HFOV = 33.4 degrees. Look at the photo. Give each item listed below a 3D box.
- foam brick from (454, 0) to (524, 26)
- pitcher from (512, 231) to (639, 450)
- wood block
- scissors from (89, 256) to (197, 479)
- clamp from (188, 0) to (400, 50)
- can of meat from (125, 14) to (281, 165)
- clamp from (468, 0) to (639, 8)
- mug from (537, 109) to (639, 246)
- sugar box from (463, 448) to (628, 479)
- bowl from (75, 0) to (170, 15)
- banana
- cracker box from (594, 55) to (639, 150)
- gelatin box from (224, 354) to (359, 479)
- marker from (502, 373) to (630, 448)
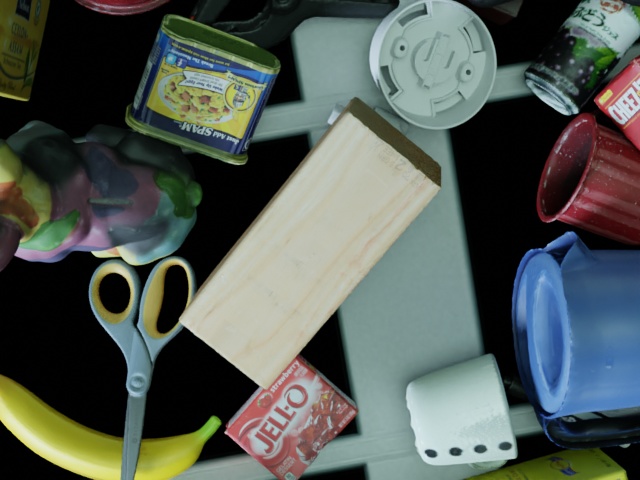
[{"bbox_3d":[0.127,-0.213,0.855,0.078,0.051,0.053,22,92,-4],"label":"foam brick"},{"bbox_3d":[0.283,0.077,0.851,0.242,0.149,0.145,-2,67,-8],"label":"pitcher"},{"bbox_3d":[-0.006,0.001,0.824,0.090,0.090,0.206,39,106,-5],"label":"wood block"},{"bbox_3d":[-0.163,0.102,0.867,0.096,0.016,0.201,20,82,3],"label":"scissors"},{"bbox_3d":[-0.030,-0.209,0.840,0.171,0.039,0.120,-19,117,-2],"label":"clamp"},{"bbox_3d":[-0.090,-0.118,0.831,0.102,0.057,0.084,18,115,-15],"label":"can of meat"},{"bbox_3d":[0.212,-0.223,0.821,0.210,0.036,0.164,19,69,-2],"label":"clamp"},{"bbox_3d":[0.234,-0.055,0.861,0.081,0.093,0.117,20,57,-9],"label":"mug"},{"bbox_3d":[0.155,0.217,0.869,0.176,0.093,0.048,-13,93,-2],"label":"sugar box"},{"bbox_3d":[-0.161,-0.257,0.818,0.162,0.055,0.162,1,97,13],"label":"bowl"},{"bbox_3d":[-0.184,0.162,0.881,0.197,0.037,0.069,12,77,-5],"label":"banana"},{"bbox_3d":[0.345,-0.083,0.814,0.164,0.072,0.214,-36,81,-25],"label":"cracker box"},{"bbox_3d":[-0.024,0.149,0.887,0.073,0.030,0.089,42,91,-5],"label":"gelatin box"},{"bbox_3d":[0.208,0.143,0.903,0.121,0.020,0.020,25,93,-4],"label":"marker"}]
